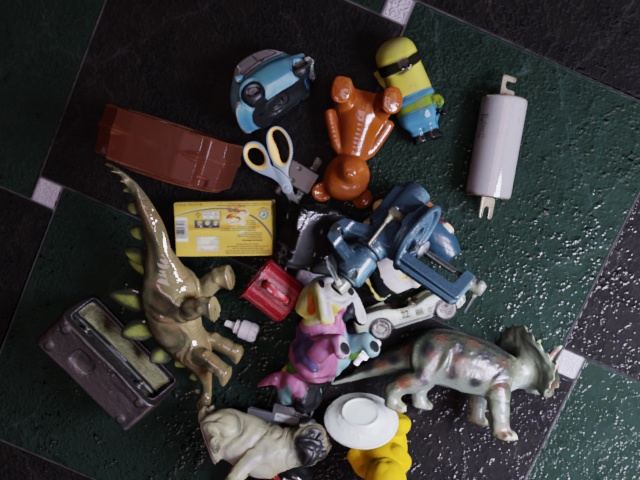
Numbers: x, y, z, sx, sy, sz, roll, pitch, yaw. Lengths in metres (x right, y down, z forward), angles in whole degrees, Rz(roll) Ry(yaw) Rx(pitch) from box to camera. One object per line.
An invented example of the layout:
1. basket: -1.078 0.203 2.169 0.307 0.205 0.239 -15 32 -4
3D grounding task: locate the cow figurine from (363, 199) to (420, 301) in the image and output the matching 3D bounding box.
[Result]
1. cow figurine: 0.108 0.018 0.940 0.098 0.068 0.167 -22 93 9

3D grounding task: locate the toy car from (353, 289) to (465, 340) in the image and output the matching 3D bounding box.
1. toy car: 0.155 0.124 0.942 0.202 0.073 0.056 -18 93 3

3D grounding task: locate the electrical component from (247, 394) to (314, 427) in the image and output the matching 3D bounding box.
1. electrical component: -0.074 0.326 0.980 0.119 0.048 0.074 9 95 1

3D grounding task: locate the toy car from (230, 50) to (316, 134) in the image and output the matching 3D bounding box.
1. toy car: -0.091 -0.264 0.900 0.162 0.109 0.103 -38 76 -4

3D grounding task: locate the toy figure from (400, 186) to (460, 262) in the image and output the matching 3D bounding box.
1. toy figure: 0.182 -0.030 0.937 0.064 0.058 0.154 -35 89 -2

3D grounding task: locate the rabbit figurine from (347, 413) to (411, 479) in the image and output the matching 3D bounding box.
1. rabbit figurine: 0.100 0.394 0.922 0.122 0.173 0.162 4 92 -3

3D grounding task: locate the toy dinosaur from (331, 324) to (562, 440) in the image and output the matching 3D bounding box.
1. toy dinosaur: 0.235 0.219 0.935 0.405 0.131 0.192 13 83 4

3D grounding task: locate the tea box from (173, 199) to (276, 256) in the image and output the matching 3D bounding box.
1. tea box: -0.163 -0.023 0.939 0.170 0.068 0.098 1 97 1

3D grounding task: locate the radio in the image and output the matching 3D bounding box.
1. radio: -0.366 0.210 0.934 0.073 0.131 0.229 -44 93 7

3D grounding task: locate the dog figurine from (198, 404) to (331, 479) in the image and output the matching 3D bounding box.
1. dog figurine: -0.096 0.330 0.923 0.190 0.121 0.172 -22 78 -22

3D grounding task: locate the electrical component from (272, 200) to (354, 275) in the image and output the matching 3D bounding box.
1. electrical component: -0.002 -0.003 0.913 0.134 0.058 0.114 5 111 -34

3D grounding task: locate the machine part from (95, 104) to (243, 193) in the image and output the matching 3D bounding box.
1. machine part: -0.236 -0.143 0.863 0.201 0.201 0.087 17 98 -1

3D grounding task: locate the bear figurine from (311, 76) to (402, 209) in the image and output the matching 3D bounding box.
1. bear figurine: 0.054 -0.154 0.894 0.120 0.132 0.195 14 90 -1

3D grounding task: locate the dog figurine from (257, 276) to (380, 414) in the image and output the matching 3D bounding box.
1. dog figurine: -0.021 0.184 0.916 0.219 0.108 0.191 -38 64 34

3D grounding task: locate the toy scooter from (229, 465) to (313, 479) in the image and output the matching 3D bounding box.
1. toy scooter: -0.112 0.442 0.980 0.184 0.075 0.135 29 95 2

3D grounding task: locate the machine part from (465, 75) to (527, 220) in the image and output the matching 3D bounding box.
1. machine part: 0.298 -0.156 0.911 0.079 0.079 0.243 8 97 0

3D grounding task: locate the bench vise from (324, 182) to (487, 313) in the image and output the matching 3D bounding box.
1. bench vise: 0.134 0.027 0.827 0.241 0.128 0.223 36 65 21

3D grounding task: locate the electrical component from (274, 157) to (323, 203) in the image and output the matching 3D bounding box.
1. electrical component: -0.037 -0.112 0.951 0.063 0.021 0.094 32 96 -1

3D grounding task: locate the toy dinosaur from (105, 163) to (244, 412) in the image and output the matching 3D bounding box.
1. toy dinosaur: -0.247 0.099 0.899 0.199 0.105 0.470 0 110 14

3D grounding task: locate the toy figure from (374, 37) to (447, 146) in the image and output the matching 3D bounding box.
1. toy figure: 0.154 -0.249 0.899 0.082 0.089 0.180 -21 92 -5
